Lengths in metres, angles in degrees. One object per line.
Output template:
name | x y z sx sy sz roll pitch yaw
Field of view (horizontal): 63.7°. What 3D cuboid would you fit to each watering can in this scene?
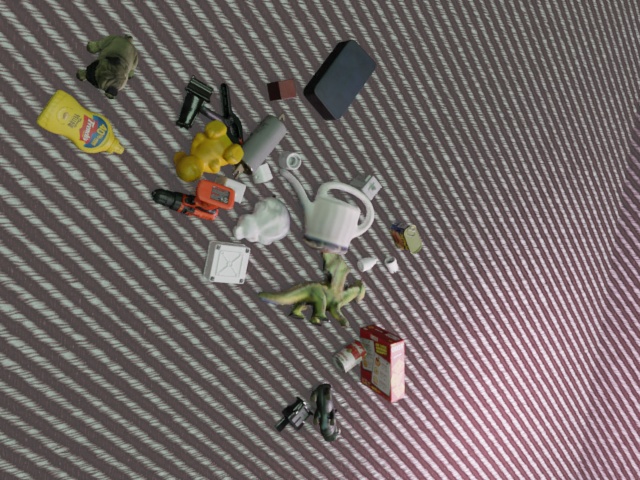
watering can | 0.005 -0.080 1.591 0.346 0.104 0.224 17 91 -21

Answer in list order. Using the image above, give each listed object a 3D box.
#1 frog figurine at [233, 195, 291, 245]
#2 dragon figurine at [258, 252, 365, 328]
frog figurine | -0.167 -0.050 1.473 0.161 0.124 0.134 -20 130 -40
dragon figurine | 0.001 0.141 1.644 0.406 0.121 0.247 29 66 -35
